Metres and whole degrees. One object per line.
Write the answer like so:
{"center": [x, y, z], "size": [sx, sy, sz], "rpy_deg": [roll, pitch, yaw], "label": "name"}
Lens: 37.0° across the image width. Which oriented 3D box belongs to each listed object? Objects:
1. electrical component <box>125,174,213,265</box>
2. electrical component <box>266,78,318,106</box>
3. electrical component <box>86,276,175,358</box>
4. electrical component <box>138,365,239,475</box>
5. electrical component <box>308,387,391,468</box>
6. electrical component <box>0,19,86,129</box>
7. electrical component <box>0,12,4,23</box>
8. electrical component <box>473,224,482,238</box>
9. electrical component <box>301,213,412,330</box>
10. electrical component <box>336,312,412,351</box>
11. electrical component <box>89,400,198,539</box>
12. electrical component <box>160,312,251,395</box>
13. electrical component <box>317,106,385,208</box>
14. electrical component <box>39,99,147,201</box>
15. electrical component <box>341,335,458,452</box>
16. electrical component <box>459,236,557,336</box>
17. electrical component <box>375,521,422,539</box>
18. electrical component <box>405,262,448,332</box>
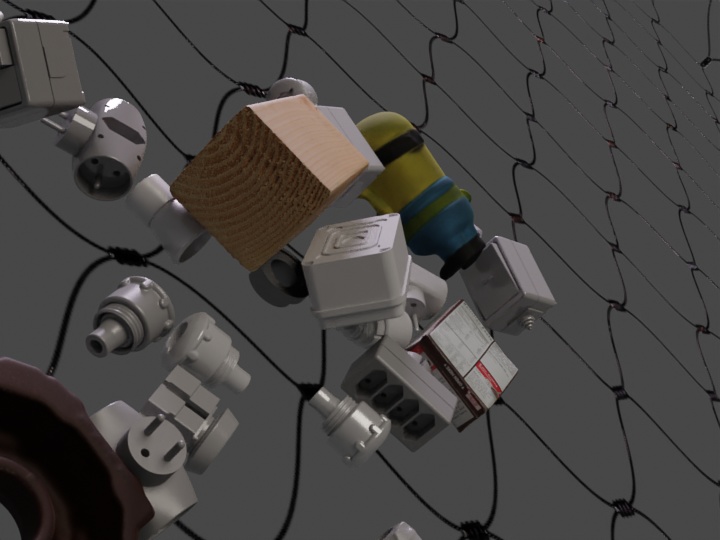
{"center": [-0.148, -0.041, 0.828], "size": [0.065, 0.044, 0.044], "rpy_deg": [45, 29, 6], "label": "electrical component"}
{"center": [-0.063, -0.171, 1.091], "size": [0.048, 0.048, 0.062], "rpy_deg": [49, 23, 5], "label": "electrical component"}
{"center": [-0.158, 0.036, 0.719], "size": [0.048, 0.048, 0.062], "rpy_deg": [46, 36, -1], "label": "electrical component"}
{"center": [-0.113, 0.100, 0.697], "size": [0.055, 0.048, 0.066], "rpy_deg": [36, 30, -2], "label": "electrical component"}
{"center": [-0.011, 0.115, 0.811], "size": [0.062, 0.048, 0.048], "rpy_deg": [41, 29, 5], "label": "electrical component"}
{"center": [-0.254, -0.135, 0.760], "size": [0.061, 0.096, 0.061], "rpy_deg": [-17, 97, -58], "label": "electrical component"}
{"center": [-0.312, -0.179, 0.778], "size": [0.066, 0.047, 0.076], "rpy_deg": [41, 29, -10], "label": "electrical component"}
{"center": [0.094, -0.051, 1.148], "size": [0.065, 0.044, 0.044], "rpy_deg": [52, 30, 20], "label": "electrical component"}
{"center": [0.000, 0.000, 0.900], "size": [0.113, 0.078, 0.057], "rpy_deg": [-73, 152, -70], "label": "electrical component"}
{"center": [0.010, 0.050, 0.919], "size": [0.078, 0.040, 0.040], "rpy_deg": [10, 46, -46], "label": "electrical component"}
{"center": [-0.127, 0.111, 0.630], "size": [0.077, 0.079, 0.043], "rpy_deg": [51, 39, 7], "label": "electrical component"}
{"center": [-0.105, 0.063, 0.753], "size": [0.062, 0.048, 0.048], "rpy_deg": [41, 29, -23], "label": "electrical component"}
{"center": [-0.035, -0.114, 1.037], "size": [0.061, 0.062, 0.096], "rpy_deg": [-7, 59, -55], "label": "electrical component"}
{"center": [-0.207, -0.101, 0.821], "size": [0.079, 0.043, 0.077], "rpy_deg": [30, 34, -27], "label": "electrical component"}
{"center": [0.037, 0.093, 0.895], "size": [0.083, 0.047, 0.075], "rpy_deg": [43, 29, -7], "label": "electrical component"}
{"center": [0.152, 0.021, 1.113], "size": [0.061, 0.062, 0.096], "rpy_deg": [15, 42, -42], "label": "electrical component"}
{"center": [0.034, 0.211, 0.752], "size": [0.062, 0.043, 0.043], "rpy_deg": [50, 30, 4], "label": "electrical component"}
{"center": [0.040, 0.024, 0.985], "size": [0.077, 0.043, 0.079], "rpy_deg": [29, 34, -29], "label": "electrical component"}
